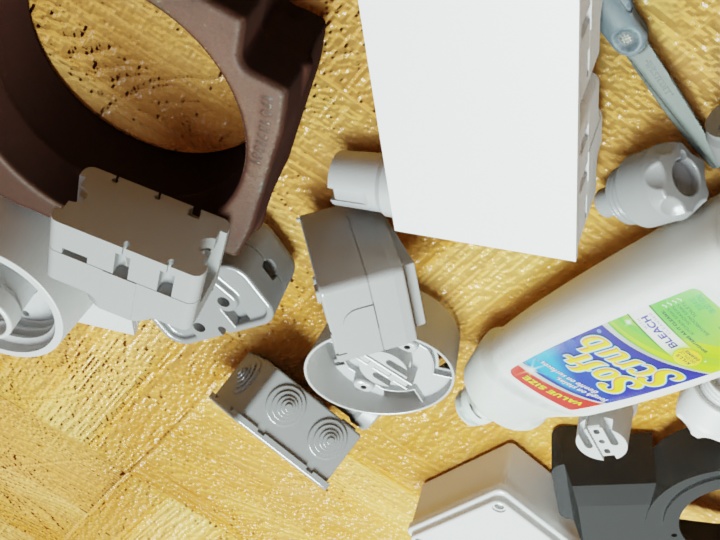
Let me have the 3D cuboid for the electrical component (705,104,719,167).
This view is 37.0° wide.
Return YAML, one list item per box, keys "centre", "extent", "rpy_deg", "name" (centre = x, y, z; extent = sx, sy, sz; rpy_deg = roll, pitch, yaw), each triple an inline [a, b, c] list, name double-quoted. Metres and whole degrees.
- centre: [0.209, -0.060, 0.560]
  extent: [0.045, 0.045, 0.055]
  rpy_deg: [-15, 125, 32]
  name: "electrical component"

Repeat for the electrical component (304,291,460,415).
- centre: [0.018, 0.058, 0.733]
  extent: [0.099, 0.064, 0.099]
  rpy_deg: [11, 135, 11]
  name: "electrical component"

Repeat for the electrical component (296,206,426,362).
- centre: [0.000, 0.000, 0.676]
  extent: [0.061, 0.096, 0.061]
  rpy_deg: [-15, 129, -2]
  name: "electrical component"

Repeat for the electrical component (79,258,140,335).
- centre: [-0.219, -0.022, 0.751]
  extent: [0.150, 0.061, 0.089]
  rpy_deg: [12, 135, 10]
  name: "electrical component"

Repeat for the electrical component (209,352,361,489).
- centre: [-0.055, 0.108, 0.795]
  extent: [0.100, 0.048, 0.100]
  rpy_deg: [41, 170, -18]
  name: "electrical component"

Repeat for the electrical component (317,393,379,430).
- centre: [-0.005, 0.088, 0.790]
  extent: [0.046, 0.040, 0.040]
  rpy_deg: [35, 135, -6]
  name: "electrical component"

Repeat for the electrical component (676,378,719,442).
- centre: [0.231, 0.077, 0.684]
  extent: [0.043, 0.043, 0.062]
  rpy_deg: [19, 135, 3]
  name: "electrical component"

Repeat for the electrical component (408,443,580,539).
- centre: [0.114, 0.200, 0.837]
  extent: [0.109, 0.056, 0.109]
  rpy_deg: [39, 133, -17]
  name: "electrical component"

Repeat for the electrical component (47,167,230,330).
- centre: [-0.127, -0.009, 0.614]
  extent: [0.089, 0.050, 0.055]
  rpy_deg: [22, 135, 1]
  name: "electrical component"

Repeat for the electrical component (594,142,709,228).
- centre: [0.158, -0.044, 0.598]
  extent: [0.043, 0.043, 0.062]
  rpy_deg: [41, 152, -18]
  name: "electrical component"

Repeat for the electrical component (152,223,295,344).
- centre: [-0.095, 0.005, 0.730]
  extent: [0.095, 0.059, 0.053]
  rpy_deg: [-16, 125, 32]
  name: "electrical component"

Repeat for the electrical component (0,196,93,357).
- centre: [-0.230, 0.010, 0.695]
  extent: [0.108, 0.060, 0.108]
  rpy_deg: [11, 135, 11]
  name: "electrical component"

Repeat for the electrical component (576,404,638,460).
- centre: [0.166, 0.100, 0.729]
  extent: [0.040, 0.046, 0.040]
  rpy_deg: [11, 135, 11]
  name: "electrical component"

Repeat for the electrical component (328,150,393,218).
- centre: [0.008, -0.053, 0.650]
  extent: [0.046, 0.040, 0.040]
  rpy_deg: [9, 135, 22]
  name: "electrical component"

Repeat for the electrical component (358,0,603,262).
- centre: [0.067, -0.098, 0.553]
  extent: [0.105, 0.060, 0.186]
  rpy_deg: [11, 140, 20]
  name: "electrical component"
